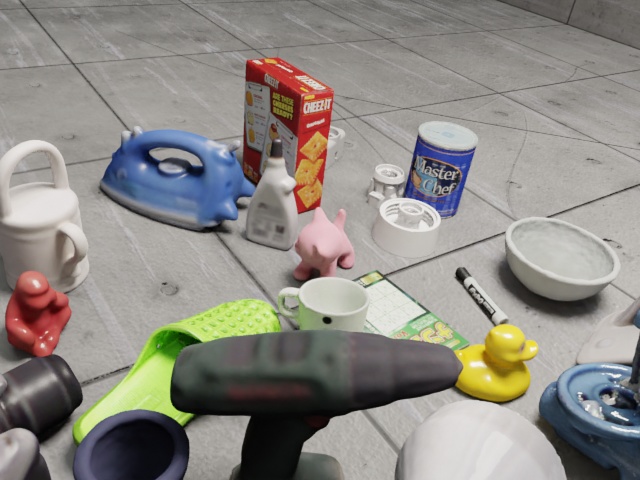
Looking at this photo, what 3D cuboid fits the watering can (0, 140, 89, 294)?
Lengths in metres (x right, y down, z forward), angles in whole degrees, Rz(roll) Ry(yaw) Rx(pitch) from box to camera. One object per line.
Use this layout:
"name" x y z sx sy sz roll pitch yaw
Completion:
"watering can" -0.359 -0.034 0.712 0.172 0.194 0.101 11 35 4

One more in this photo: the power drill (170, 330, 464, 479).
"power drill" -0.011 0.158 0.498 0.229 0.208 0.075 6 35 -3

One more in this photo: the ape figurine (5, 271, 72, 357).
"ape figurine" -0.324 0.077 0.651 0.076 0.092 0.078 30 40 29

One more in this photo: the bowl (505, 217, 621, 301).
"bowl" 0.352 0.039 0.860 0.167 0.075 0.167 6 35 -4

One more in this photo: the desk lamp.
"desk lamp" 0.070 0.240 0.393 0.117 0.213 0.204 28 39 26

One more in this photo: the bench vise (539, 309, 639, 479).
"bench vise" 0.333 0.163 0.552 0.206 0.220 0.122 32 41 30

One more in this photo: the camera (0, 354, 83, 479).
"camera" -0.287 0.165 0.525 0.142 0.101 0.137 31 41 29

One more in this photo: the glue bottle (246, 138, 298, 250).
"glue bottle" -0.067 -0.069 0.841 0.078 0.173 0.037 16 36 11

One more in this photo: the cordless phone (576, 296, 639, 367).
"cordless phone" 0.401 0.090 0.701 0.094 0.185 0.148 28 39 26

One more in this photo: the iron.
"iron" -0.235 -0.115 0.900 0.258 0.141 0.119 13 35 7

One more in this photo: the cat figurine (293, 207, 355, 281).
"cat figurine" 0.007 0.003 0.803 0.067 0.118 0.128 21 37 17

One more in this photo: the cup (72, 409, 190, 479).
"cup" -0.150 0.216 0.486 0.092 0.095 0.117 -20 44 -35

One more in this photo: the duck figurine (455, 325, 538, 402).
"duck figurine" 0.208 0.137 0.680 0.104 0.086 0.077 5 35 -4
